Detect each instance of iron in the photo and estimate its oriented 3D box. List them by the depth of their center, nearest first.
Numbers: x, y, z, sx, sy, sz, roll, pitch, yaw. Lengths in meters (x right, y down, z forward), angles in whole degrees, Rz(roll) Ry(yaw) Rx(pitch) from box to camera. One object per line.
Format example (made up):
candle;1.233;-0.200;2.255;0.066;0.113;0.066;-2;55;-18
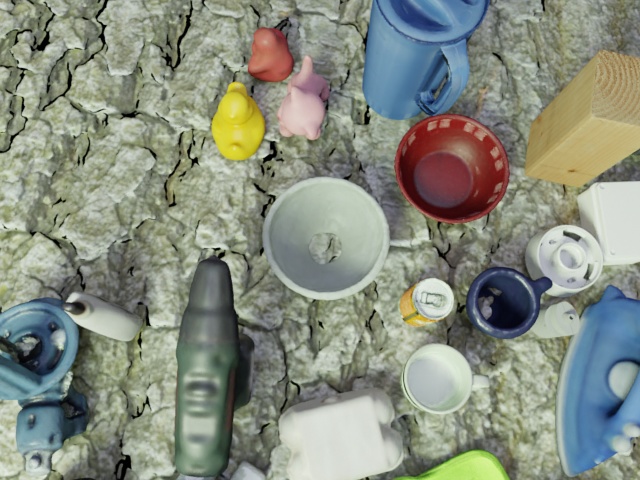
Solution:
iron;0.384;0.185;0.720;0.118;0.141;0.258;24;78;3

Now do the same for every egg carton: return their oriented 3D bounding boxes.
egg carton;0.026;0.250;0.726;0.150;0.069;0.107;-13;78;-5

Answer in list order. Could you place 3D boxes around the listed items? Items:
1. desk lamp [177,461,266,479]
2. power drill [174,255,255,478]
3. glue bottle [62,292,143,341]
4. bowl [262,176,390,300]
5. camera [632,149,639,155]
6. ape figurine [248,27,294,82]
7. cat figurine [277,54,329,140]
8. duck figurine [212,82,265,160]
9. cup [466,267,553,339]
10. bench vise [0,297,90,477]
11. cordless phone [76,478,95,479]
desk lamp;-0.161;0.336;0.625;0.118;0.213;0.203;31;78;5
power drill;-0.123;0.147;0.671;0.075;0.208;0.230;2;77;-2
glue bottle;-0.274;0.089;0.696;0.078;0.173;0.037;28;78;4
bowl;0.007;0.003;0.778;0.167;0.075;0.167;1;77;-2
camera;0.509;-0.176;0.827;0.137;0.101;0.143;0;77;-2
ape figurine;-0.074;-0.274;0.827;0.078;0.092;0.076;-43;82;-10
cat figurine;-0.023;-0.194;0.798;0.067;0.118;0.128;8;77;0
duck figurine;-0.117;-0.171;0.805;0.077;0.086;0.104;2;77;-2
cup;0.242;0.082;0.760;0.118;0.095;0.091;-24;79;-7
bench vise;-0.328;0.157;0.654;0.121;0.220;0.207;-28;80;-8
cordless phone;-0.284;0.349;0.631;0.094;0.185;0.147;-17;79;-6
